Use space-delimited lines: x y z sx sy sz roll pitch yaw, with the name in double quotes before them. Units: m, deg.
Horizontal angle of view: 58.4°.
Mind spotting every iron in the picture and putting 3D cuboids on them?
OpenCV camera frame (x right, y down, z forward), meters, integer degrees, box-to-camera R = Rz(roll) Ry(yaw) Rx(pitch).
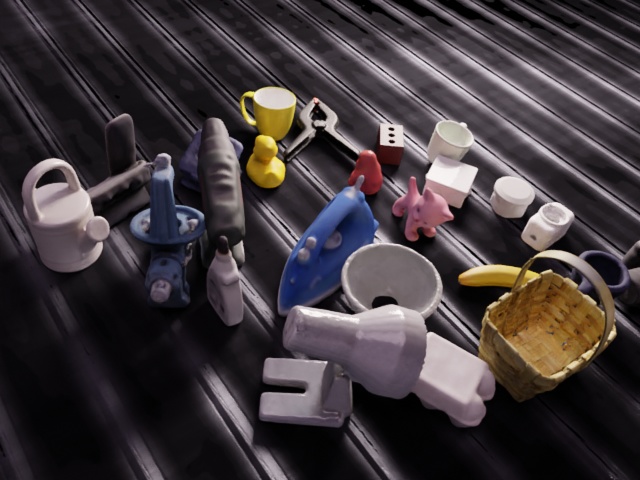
"iron" 0.009 0.003 0.968 0.118 0.141 0.259 27 50 16

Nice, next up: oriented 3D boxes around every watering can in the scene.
"watering can" -0.409 -0.044 0.915 0.173 0.194 0.101 11 48 2

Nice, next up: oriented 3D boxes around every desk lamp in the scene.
"desk lamp" 0.024 0.167 0.774 0.203 0.213 0.118 4 48 -4

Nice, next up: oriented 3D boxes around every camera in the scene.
"camera" 0.599 0.060 1.030 0.137 0.101 0.143 -9 50 -16

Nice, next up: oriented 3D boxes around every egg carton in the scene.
"egg carton" 0.184 0.208 0.858 0.150 0.069 0.107 28 50 16

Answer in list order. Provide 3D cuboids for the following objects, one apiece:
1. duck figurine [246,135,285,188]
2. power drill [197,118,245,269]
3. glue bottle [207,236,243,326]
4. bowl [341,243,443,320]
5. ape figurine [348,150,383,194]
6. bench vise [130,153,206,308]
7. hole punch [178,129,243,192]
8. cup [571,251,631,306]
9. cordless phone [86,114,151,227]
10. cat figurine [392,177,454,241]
"duck figurine" -0.107 -0.163 1.139 0.078 0.086 0.104 -11 51 -17
"power drill" -0.166 -0.057 0.952 0.076 0.208 0.229 -6 49 -13
"glue bottle" -0.146 0.056 0.877 0.037 0.173 0.078 -23 55 -26
"bowl" 0.113 0.089 0.952 0.167 0.075 0.167 4 48 -4
"ape figurine" 0.093 -0.141 1.144 0.078 0.092 0.076 -26 56 -27
"bench vise" -0.229 -0.011 0.894 0.122 0.220 0.207 -13 51 -19
"hole punch" -0.209 -0.147 1.107 0.108 0.091 0.101 20 49 10
"cup" 0.465 0.086 0.991 0.118 0.095 0.091 -31 59 -30
"cordless phone" -0.373 -0.126 1.000 0.094 0.185 0.148 29 51 18
"cat figurine" 0.193 -0.063 1.070 0.067 0.118 0.127 -11 51 -17
